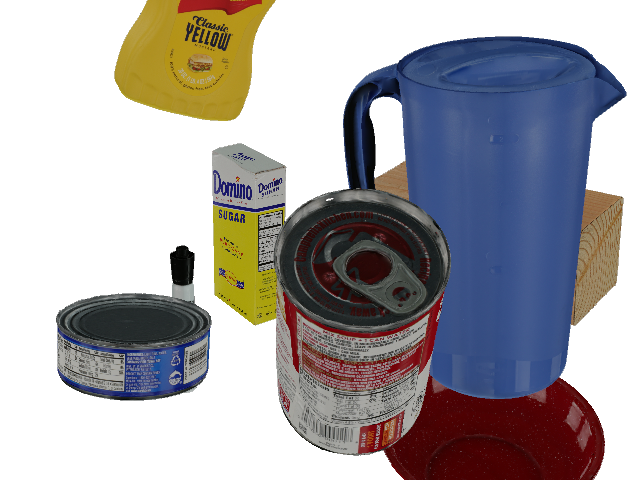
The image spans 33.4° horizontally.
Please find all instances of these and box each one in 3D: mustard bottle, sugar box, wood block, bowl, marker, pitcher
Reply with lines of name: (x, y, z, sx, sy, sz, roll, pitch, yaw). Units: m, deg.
mustard bottle: (-0.075, -0.184, 0.755, 0.096, 0.192, 0.058, 11, 24, -26)
sugar box: (-0.079, -0.007, 1.152, 0.048, 0.176, 0.093, -17, 29, -31)
wood block: (0.154, -0.007, 0.962, 0.206, 0.090, 0.090, 16, 31, 34)
bowl: (0.123, 0.156, 0.784, 0.162, 0.055, 0.162, -1, 35, 0)
marker: (-0.107, 0.062, 0.831, 0.020, 0.121, 0.020, 1, 21, -1)
pitcher: (0.113, -0.016, 0.756, 0.144, 0.243, 0.149, -17, 28, -27)

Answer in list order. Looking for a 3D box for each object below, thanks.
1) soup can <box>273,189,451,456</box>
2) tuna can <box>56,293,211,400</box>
soup can: (0.015, 0.037, 0.444, 0.068, 0.068, 0.102, 0, -39, -1)
tuna can: (-0.105, 0.059, 0.600, 0.086, 0.034, 0.086, 4, 15, -1)
